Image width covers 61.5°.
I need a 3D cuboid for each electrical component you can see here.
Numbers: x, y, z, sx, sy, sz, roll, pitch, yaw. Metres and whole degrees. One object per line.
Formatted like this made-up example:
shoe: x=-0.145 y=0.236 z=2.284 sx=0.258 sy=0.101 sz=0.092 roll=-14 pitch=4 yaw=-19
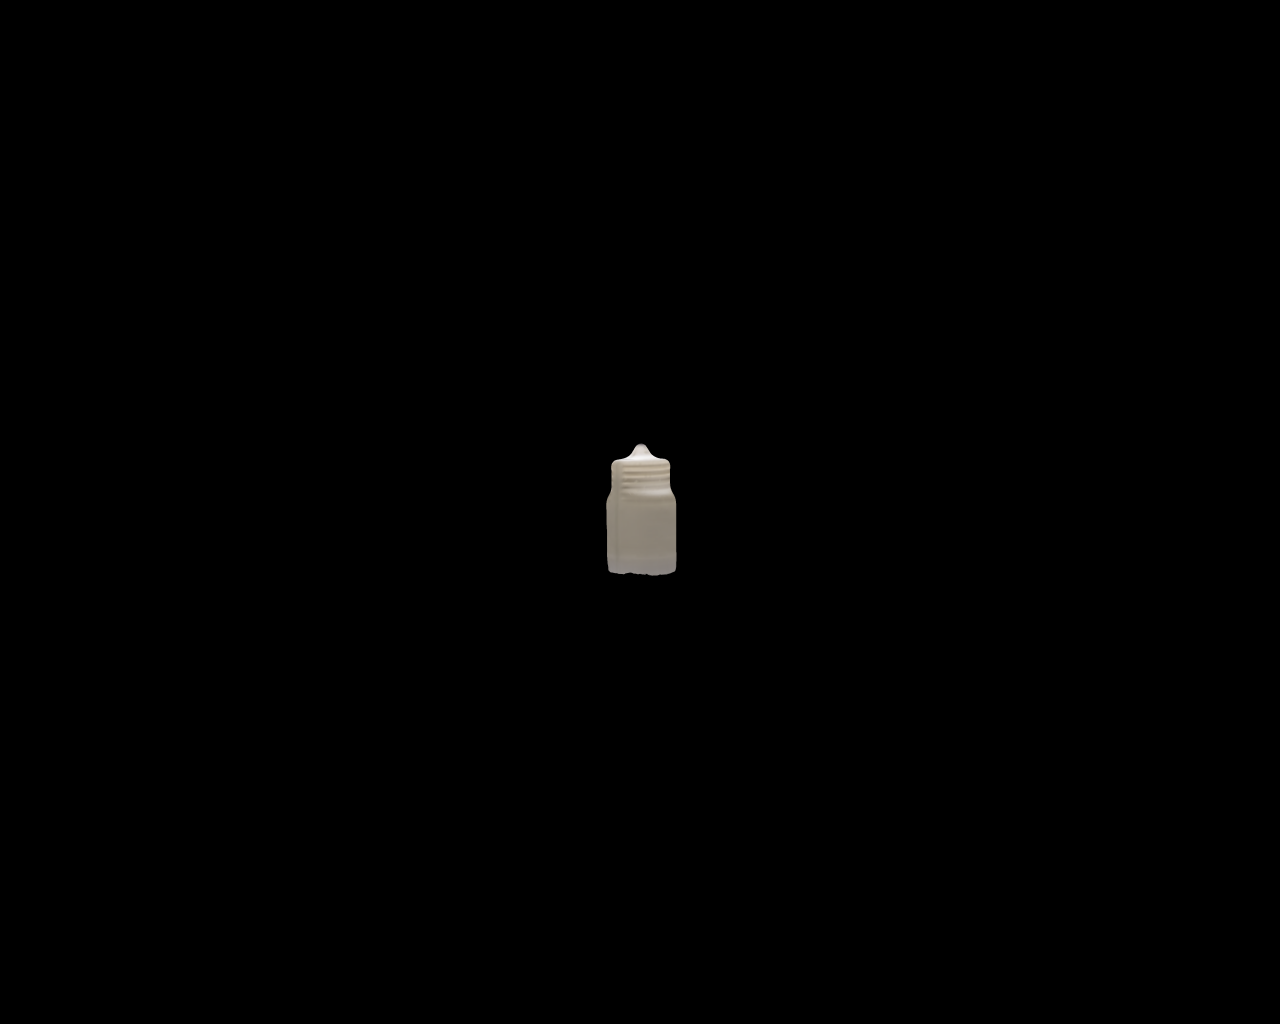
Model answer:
electrical component: x=0.001 y=-0.003 z=0.650 sx=0.043 sy=0.081 sz=0.043 roll=0 pitch=4 yaw=0
